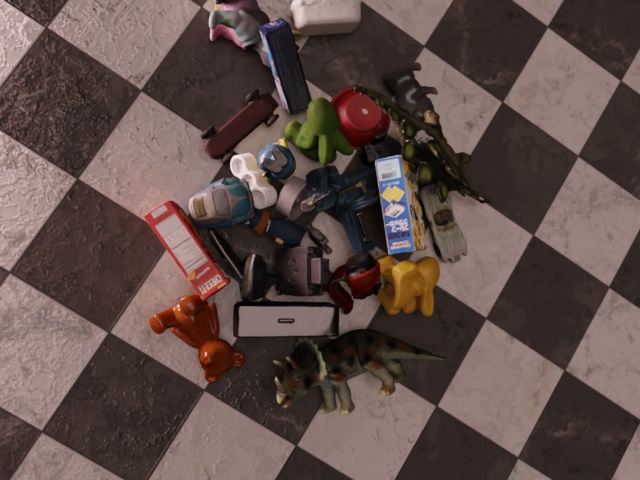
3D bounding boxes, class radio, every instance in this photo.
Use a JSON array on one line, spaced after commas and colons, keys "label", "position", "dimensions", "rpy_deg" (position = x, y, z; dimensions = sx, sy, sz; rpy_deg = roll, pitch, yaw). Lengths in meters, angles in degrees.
[{"label": "radio", "position": [-0.079, 0.175, 1.202], "dimensions": [0.230, 0.131, 0.073], "rpy_deg": [2, 86, -9]}]

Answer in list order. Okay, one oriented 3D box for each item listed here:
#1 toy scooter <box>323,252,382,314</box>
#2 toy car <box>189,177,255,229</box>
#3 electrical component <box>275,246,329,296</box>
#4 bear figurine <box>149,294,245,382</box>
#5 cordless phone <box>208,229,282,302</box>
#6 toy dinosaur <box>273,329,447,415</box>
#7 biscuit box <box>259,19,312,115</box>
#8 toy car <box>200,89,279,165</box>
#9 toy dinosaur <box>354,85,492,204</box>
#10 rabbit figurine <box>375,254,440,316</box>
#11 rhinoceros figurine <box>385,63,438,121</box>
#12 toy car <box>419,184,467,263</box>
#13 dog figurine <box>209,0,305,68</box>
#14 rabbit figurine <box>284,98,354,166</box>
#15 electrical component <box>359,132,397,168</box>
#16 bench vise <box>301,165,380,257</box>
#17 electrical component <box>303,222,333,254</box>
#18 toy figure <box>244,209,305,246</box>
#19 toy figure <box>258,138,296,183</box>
[{"label": "toy scooter", "position": [0.071, 0.108, 1.241], "dimensions": [0.184, 0.075, 0.135], "rpy_deg": [-18, 111, 29]}, {"label": "toy car", "position": [-0.234, -0.079, 1.187], "dimensions": [0.162, 0.103, 0.109], "rpy_deg": [-10, 90, 23]}, {"label": "electrical component", "position": [-0.039, 0.070, 1.216], "dimensions": [0.058, 0.134, 0.114], "rpy_deg": [1, 85, -51]}, {"label": "bear figurine", "position": [-0.262, 0.221, 1.176], "dimensions": [0.120, 0.132, 0.196], "rpy_deg": [-28, 86, 11]}, {"label": "cordless phone", "position": [-0.180, 0.044, 1.186], "dimensions": [0.089, 0.146, 0.184], "rpy_deg": [-38, 95, -16]}, {"label": "toy dinosaur", "position": [0.078, 0.276, 1.235], "dimensions": [0.405, 0.131, 0.192], "rpy_deg": [-22, 91, -16]}, {"label": "biscuit box", "position": [-0.076, -0.392, 1.223], "dimensions": [0.063, 0.059, 0.202], "rpy_deg": [-25, 128, -9]}, {"label": "toy car", "position": [-0.185, -0.265, 1.254], "dimensions": [0.202, 0.053, 0.089], "rpy_deg": [-43, 98, -5]}, {"label": "toy dinosaur", "position": [0.239, -0.208, 1.203], "dimensions": [0.471, 0.199, 0.105], "rpy_deg": [35, 120, -23]}, {"label": "rabbit figurine", "position": [0.223, 0.101, 1.263], "dimensions": [0.173, 0.122, 0.162], "rpy_deg": [-22, 102, -36]}, {"label": "rhinoceros figurine", "position": [0.227, -0.339, 1.316], "dimensions": [0.112, 0.073, 0.190], "rpy_deg": [-26, 91, -11]}, {"label": "toy car", "position": [0.301, -0.041, 1.316], "dimensions": [0.073, 0.056, 0.201], "rpy_deg": [-20, 89, -10]}, {"label": "dog figurine", "position": [-0.144, -0.507, 1.254], "dimensions": [0.219, 0.108, 0.191], "rpy_deg": [10, 82, -13]}, {"label": "rabbit figurine", "position": [-0.002, -0.243, 1.212], "dimensions": [0.121, 0.170, 0.159], "rpy_deg": [-26, 79, -11]}, {"label": "electrical component", "position": [0.140, -0.211, 1.269], "dimensions": [0.075, 0.119, 0.047], "rpy_deg": [-21, 84, -12]}, {"label": "bench vise", "position": [0.067, -0.062, 1.228], "dimensions": [0.223, 0.129, 0.240], "rpy_deg": [-31, 104, -45]}, {"label": "electrical component", "position": [-0.003, -0.004, 1.260], "dimensions": [0.021, 0.063, 0.094], "rpy_deg": [-43, 95, -9]}, {"label": "toy figure", "position": [-0.113, -0.030, 1.248], "dimensions": [0.154, 0.064, 0.057], "rpy_deg": [22, 120, -2]}, {"label": "toy figure", "position": [-0.095, -0.171, 1.199], "dimensions": [0.082, 0.180, 0.089], "rpy_deg": [-23, 103, 0]}]
